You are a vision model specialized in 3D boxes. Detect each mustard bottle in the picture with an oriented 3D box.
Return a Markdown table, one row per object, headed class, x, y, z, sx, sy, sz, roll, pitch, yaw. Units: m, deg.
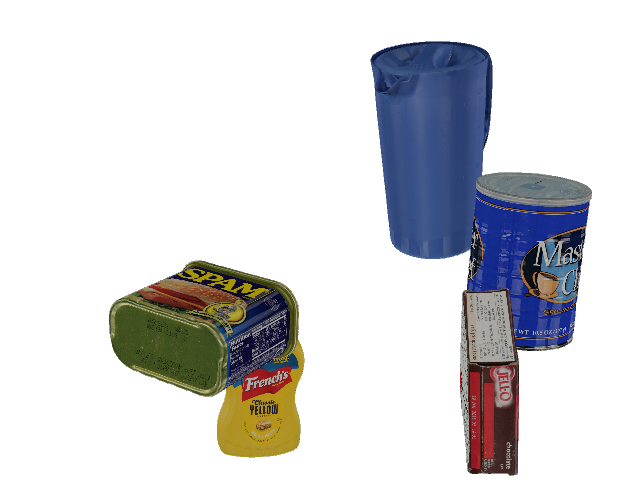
| class | x | y | z | sx | sy | sz | roll | pitch | yaw |
| --- | --- | --- | --- | --- | --- | --- | --- | --- | --- |
| mustard bottle | -0.067 | 0.152 | 1.225 | 0.096 | 0.192 | 0.058 | 0 | 18 | -13 |

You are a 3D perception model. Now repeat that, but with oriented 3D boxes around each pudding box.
| class | x | y | z | sx | sy | sz | roll | pitch | yaw |
| --- | --- | --- | --- | --- | --- | --- | --- | --- | --- |
| pudding box | 0.120 | 0.097 | 0.758 | 0.039 | 0.090 | 0.113 | -1 | 24 | 4 |

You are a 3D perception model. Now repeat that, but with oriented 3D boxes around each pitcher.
| class | x | y | z | sx | sy | sz | roll | pitch | yaw |
| --- | --- | --- | --- | --- | --- | --- | --- | --- | --- |
| pitcher | 0.139 | -0.110 | 1.264 | 0.149 | 0.243 | 0.145 | -4 | 25 | 1 |

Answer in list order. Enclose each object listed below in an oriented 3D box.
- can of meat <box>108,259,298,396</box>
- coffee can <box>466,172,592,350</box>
| class | x | y | z | sx | sy | sz | roll | pitch | yaw |
| --- | --- | --- | --- | --- | --- | --- | --- | --- | --- |
| can of meat | -0.080 | 0.058 | 0.723 | 0.102 | 0.057 | 0.083 | 14 | 23 | 29 |
| coffee can | 0.187 | 0.017 | 0.975 | 0.103 | 0.140 | 0.103 | 3 | 16 | -1 |
